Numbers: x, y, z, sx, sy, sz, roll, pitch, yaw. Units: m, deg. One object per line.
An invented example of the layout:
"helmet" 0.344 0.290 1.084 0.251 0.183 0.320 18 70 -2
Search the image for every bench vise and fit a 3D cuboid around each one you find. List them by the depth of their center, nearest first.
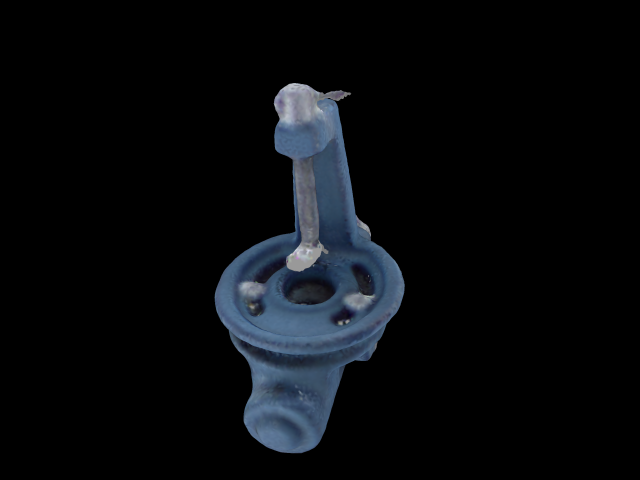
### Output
"bench vise" -0.008 0.002 0.400 0.121 0.220 0.207 -1 18 -2
